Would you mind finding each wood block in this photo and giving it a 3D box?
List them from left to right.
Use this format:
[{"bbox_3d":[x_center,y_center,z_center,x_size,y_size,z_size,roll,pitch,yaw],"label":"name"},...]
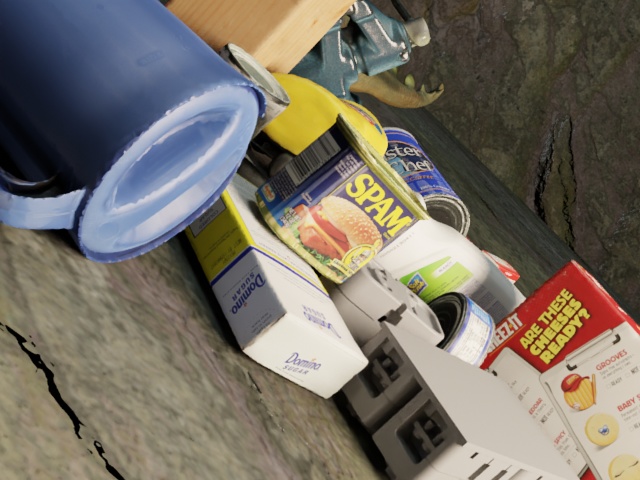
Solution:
[{"bbox_3d":[-0.066,-0.176,0.885,0.091,0.206,0.090,48,14,11],"label":"wood block"}]

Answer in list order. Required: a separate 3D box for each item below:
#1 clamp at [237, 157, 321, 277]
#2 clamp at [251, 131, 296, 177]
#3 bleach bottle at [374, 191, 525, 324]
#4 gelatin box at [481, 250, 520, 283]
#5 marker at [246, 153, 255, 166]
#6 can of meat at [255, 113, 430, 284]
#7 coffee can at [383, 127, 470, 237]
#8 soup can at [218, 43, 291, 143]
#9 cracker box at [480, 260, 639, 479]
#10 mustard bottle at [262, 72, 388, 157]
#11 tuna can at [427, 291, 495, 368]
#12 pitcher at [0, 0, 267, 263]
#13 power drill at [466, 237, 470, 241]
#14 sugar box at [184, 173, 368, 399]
[{"bbox_3d":[-0.006,0.001,0.905,0.171,0.039,0.120,51,16,20],"label":"clamp"},{"bbox_3d":[0.009,-0.047,0.975,0.209,0.036,0.165,33,10,-33],"label":"clamp"},{"bbox_3d":[0.112,0.036,0.936,0.250,0.102,0.068,49,2,-31],"label":"bleach bottle"},{"bbox_3d":[0.163,0.056,1.132,0.030,0.089,0.073,48,13,27],"label":"gelatin box"},{"bbox_3d":[-0.092,-0.100,0.983,0.020,0.020,0.121,29,21,-49],"label":"marker"},{"bbox_3d":[0.015,-0.026,0.748,0.102,0.084,0.057,42,13,-45],"label":"can of meat"},{"bbox_3d":[0.092,-0.048,1.203,0.102,0.103,0.140,34,18,-40],"label":"coffee can"},{"bbox_3d":[-0.080,-0.091,0.814,0.068,0.102,0.068,42,15,-14],"label":"soup can"},{"bbox_3d":[0.213,0.150,0.842,0.072,0.164,0.214,30,20,-55],"label":"cracker box"},{"bbox_3d":[0.010,-0.099,0.940,0.096,0.058,0.191,31,8,15],"label":"mustard bottle"},{"bbox_3d":[0.099,0.084,0.864,0.033,0.086,0.086,39,15,-18],"label":"tuna can"},{"bbox_3d":[-0.161,-0.109,0.609,0.243,0.145,0.149,45,1,16],"label":"pitcher"},{"bbox_3d":[0.138,-0.023,1.351,0.184,0.057,0.188,41,14,-48],"label":"power drill"},{"bbox_3d":[-0.041,0.020,0.725,0.093,0.048,0.176,36,19,-44],"label":"sugar box"}]
